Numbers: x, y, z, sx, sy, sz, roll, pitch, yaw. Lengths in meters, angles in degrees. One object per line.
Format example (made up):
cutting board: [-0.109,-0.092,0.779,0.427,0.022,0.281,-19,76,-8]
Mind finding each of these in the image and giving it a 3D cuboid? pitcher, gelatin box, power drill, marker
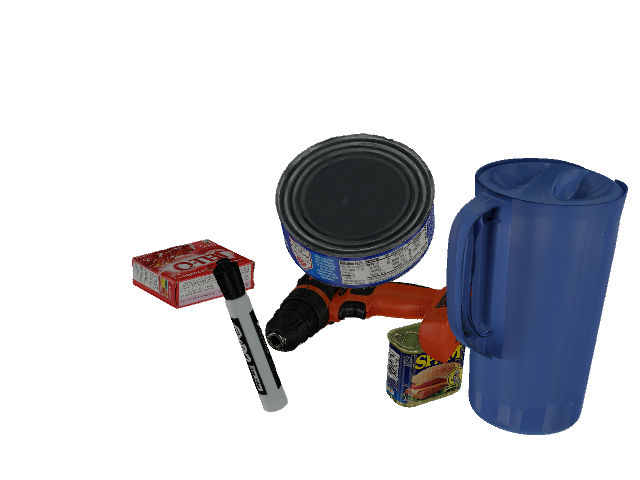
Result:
pitcher: [0.191,0.054,0.982,0.149,0.243,0.145,6,22,9]
gelatin box: [-0.116,0.029,0.976,0.089,0.030,0.073,-15,26,-38]
power drill: [0.054,0.076,1.121,0.188,0.057,0.184,10,29,23]
marker: [-0.050,0.067,0.762,0.020,0.121,0.020,-16,20,6]

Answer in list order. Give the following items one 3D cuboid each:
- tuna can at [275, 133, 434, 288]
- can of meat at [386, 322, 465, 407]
tuna can: [0.020,-0.016,0.584,0.086,0.086,0.034,0,-38,8]
can of meat: [0.131,0.152,1.327,0.101,0.084,0.058,-12,29,-27]
